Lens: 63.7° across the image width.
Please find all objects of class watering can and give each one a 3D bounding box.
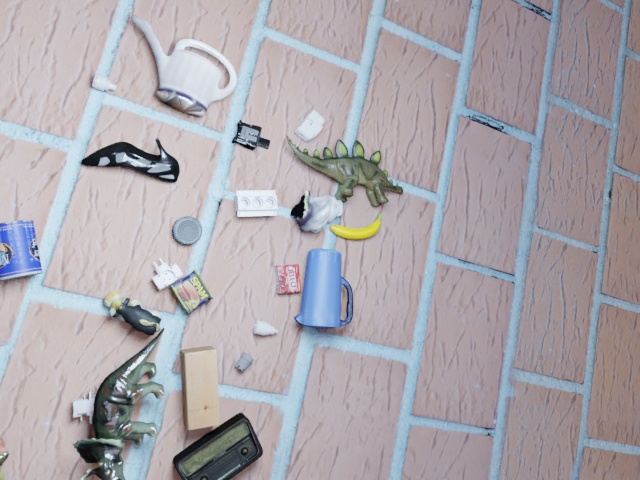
[{"bbox_3d":[-0.420,-0.503,1.526,0.346,0.103,0.227,22,77,-19],"label":"watering can"}]

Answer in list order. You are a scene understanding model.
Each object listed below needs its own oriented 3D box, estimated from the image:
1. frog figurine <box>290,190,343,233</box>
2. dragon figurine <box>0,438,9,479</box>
[{"bbox_3d":[0.005,-0.083,1.646,0.159,0.125,0.135,13,113,-29],"label":"frog figurine"},{"bbox_3d":[-0.813,0.705,1.248,0.243,0.121,0.414,10,78,-3],"label":"dragon figurine"}]
